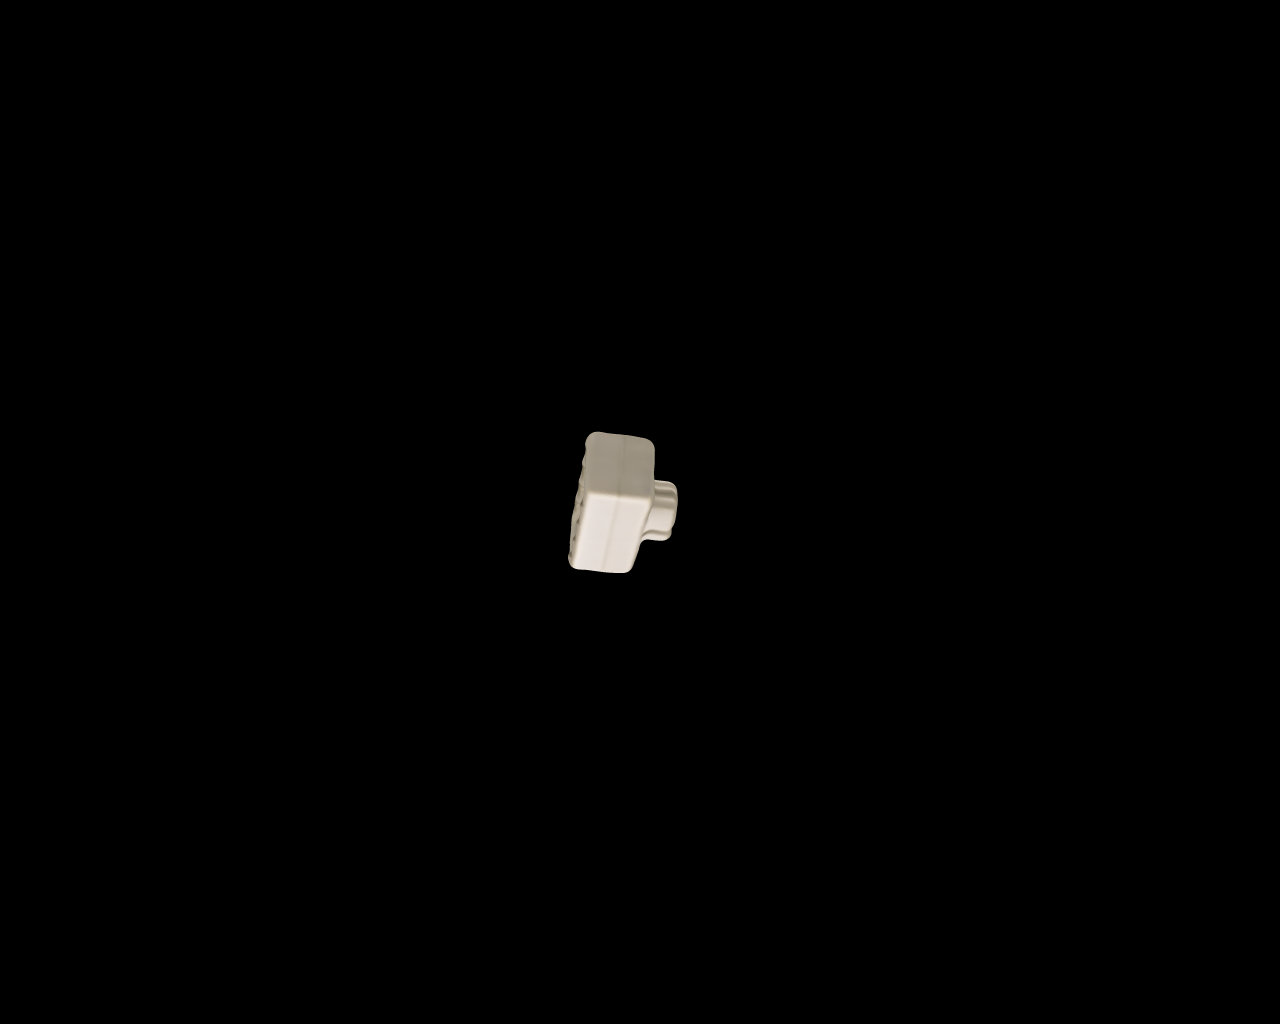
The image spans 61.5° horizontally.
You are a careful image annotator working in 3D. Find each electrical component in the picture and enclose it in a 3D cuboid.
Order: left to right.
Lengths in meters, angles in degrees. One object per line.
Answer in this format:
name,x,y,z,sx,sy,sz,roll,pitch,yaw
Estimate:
electrical component,0.001,-0.003,0.650,0.076,0.047,0.083,5,-36,-8
